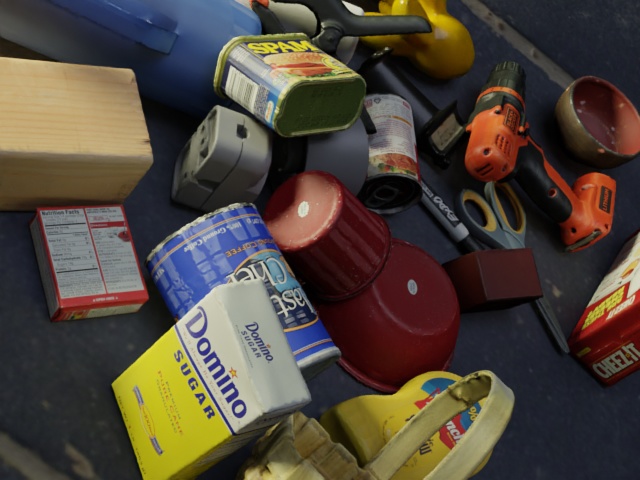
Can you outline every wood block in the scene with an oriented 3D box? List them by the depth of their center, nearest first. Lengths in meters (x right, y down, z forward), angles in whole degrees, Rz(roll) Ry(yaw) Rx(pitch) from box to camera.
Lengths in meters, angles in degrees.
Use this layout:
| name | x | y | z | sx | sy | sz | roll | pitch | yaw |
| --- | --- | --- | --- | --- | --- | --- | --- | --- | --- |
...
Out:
| name | x | y | z | sx | sy | sz | roll | pitch | yaw |
| --- | --- | --- | --- | --- | --- | --- | --- | --- | --- |
| wood block | -0.246 | -0.081 | 0.819 | 0.205 | 0.090 | 0.091 | 0 | 63 | -34 |

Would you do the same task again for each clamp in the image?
| name | x | y | z | sx | sy | sz | roll | pitch | yaw |
| --- | --- | --- | --- | --- | --- | --- | --- | --- | --- |
| clamp | 0.008 | -0.174 | 0.984 | 0.171 | 0.039 | 0.120 | 19 | 91 | -10 |

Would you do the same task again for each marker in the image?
| name | x | y | z | sx | sy | sz | roll | pitch | yaw |
| --- | --- | --- | --- | --- | --- | --- | --- | --- | --- |
| marker | 0.124 | -0.026 | 1.077 | 0.121 | 0.020 | 0.020 | 50 | 47 | 3 |

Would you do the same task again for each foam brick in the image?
| name | x | y | z | sx | sy | sz | roll | pitch | yaw |
| --- | --- | --- | --- | --- | --- | --- | --- | --- | --- |
| foam brick | 0.167 | 0.040 | 1.035 | 0.078 | 0.053 | 0.051 | -3 | 76 | -33 |

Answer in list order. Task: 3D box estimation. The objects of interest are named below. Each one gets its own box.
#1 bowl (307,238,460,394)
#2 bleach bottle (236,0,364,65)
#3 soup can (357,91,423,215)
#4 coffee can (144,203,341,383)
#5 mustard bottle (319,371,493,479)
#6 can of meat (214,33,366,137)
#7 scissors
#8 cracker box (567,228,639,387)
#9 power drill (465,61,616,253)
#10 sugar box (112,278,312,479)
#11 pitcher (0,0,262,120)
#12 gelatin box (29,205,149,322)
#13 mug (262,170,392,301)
| name | x | y | z | sx | sy | sz | roll | pitch | yaw |
| --- | --- | --- | --- | --- | --- | --- | --- | --- | --- |
| bowl | 0.071 | 0.056 | 0.965 | 0.161 | 0.055 | 0.162 | 17 | 53 | -24 |
| bleach bottle | -0.089 | -0.231 | 1.026 | 0.250 | 0.103 | 0.068 | 19 | 80 | -14 |
| soup can | 0.061 | -0.085 | 1.040 | 0.068 | 0.069 | 0.102 | 14 | 54 | -26 |
| coffee can | -0.061 | 0.056 | 0.844 | 0.102 | 0.103 | 0.140 | -20 | 74 | -40 |
| mustard bottle | 0.094 | 0.164 | 0.909 | 0.191 | 0.058 | 0.096 | -12 | 71 | -39 |
| can of meat | -0.023 | -0.130 | 0.897 | 0.101 | 0.057 | 0.084 | -12 | 40 | -41 |
| scissors | 0.193 | 0.022 | 1.095 | 0.096 | 0.016 | 0.202 | 6 | 59 | -29 |
| cracker box | 0.361 | 0.036 | 1.097 | 0.072 | 0.164 | 0.213 | 43 | 47 | -1 |
| power drill | 0.238 | -0.090 | 1.153 | 0.187 | 0.057 | 0.184 | 39 | 45 | -16 |
| sugar box | -0.082 | 0.106 | 0.748 | 0.048 | 0.177 | 0.093 | -10 | 68 | -37 |
| pitcher | -0.174 | -0.195 | 0.909 | 0.242 | 0.145 | 0.149 | 24 | 54 | -23 |
| gelatin box | -0.183 | 0.016 | 0.839 | 0.073 | 0.030 | 0.089 | -5 | 65 | -34 |
| mug | -0.006 | 0.001 | 0.916 | 0.081 | 0.117 | 0.093 | 44 | 8 | -46 |
